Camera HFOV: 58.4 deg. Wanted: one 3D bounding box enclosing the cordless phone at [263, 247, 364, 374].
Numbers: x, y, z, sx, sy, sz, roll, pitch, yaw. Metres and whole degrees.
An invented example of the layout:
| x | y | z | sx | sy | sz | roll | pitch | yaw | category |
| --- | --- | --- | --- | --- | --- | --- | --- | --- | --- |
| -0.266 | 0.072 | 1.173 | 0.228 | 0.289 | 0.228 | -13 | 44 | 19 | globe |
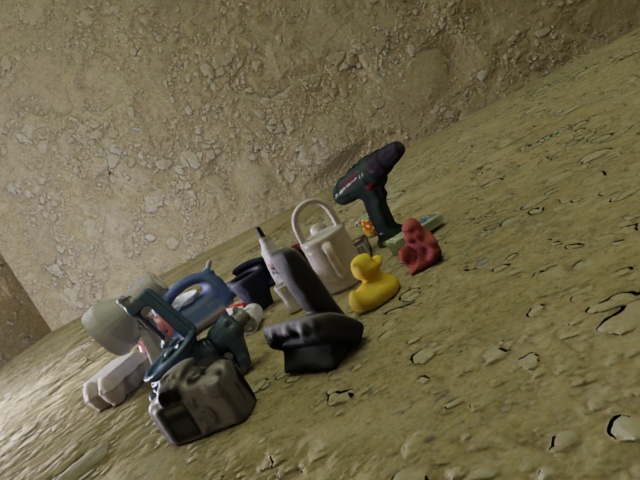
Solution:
| x | y | z | sx | sy | sz | roll | pitch | yaw | category |
| --- | --- | --- | --- | --- | --- | --- | --- | --- | --- |
| -0.034 | 0.098 | 0.850 | 0.147 | 0.185 | 0.094 | -20 | 13 | 39 | cordless phone |

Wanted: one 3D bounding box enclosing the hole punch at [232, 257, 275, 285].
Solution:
| x | y | z | sx | sy | sz | roll | pitch | yaw | category |
| --- | --- | --- | --- | --- | --- | --- | --- | --- | --- |
| -0.173 | 0.088 | 1.571 | 0.108 | 0.091 | 0.101 | -25 | 10 | 18 | hole punch |

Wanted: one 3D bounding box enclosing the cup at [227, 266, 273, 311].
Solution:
| x | y | z | sx | sy | sz | roll | pitch | yaw | category |
| --- | --- | --- | --- | --- | --- | --- | --- | --- | --- |
| -0.162 | 0.124 | 1.342 | 0.117 | 0.095 | 0.092 | -21 | 13 | 38 | cup |

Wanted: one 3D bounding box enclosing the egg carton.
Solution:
| x | y | z | sx | sy | sz | roll | pitch | yaw | category |
| --- | --- | --- | --- | --- | --- | --- | --- | --- | --- |
| -0.444 | 0.307 | 1.261 | 0.107 | 0.069 | 0.150 | -24 | 11 | 26 | egg carton |

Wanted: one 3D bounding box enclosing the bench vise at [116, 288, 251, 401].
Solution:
| x | y | z | sx | sy | sz | roll | pitch | yaw | category |
| --- | --- | --- | --- | --- | --- | --- | --- | --- | --- |
| -0.233 | 0.160 | 0.985 | 0.208 | 0.220 | 0.121 | -34 | 11 | -28 | bench vise |

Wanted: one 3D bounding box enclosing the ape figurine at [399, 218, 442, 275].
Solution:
| x | y | z | sx | sy | sz | roll | pitch | yaw | category |
| --- | --- | --- | --- | --- | --- | --- | --- | --- | --- |
| 0.174 | 0.004 | 1.024 | 0.076 | 0.092 | 0.077 | -36 | 13 | -38 | ape figurine |

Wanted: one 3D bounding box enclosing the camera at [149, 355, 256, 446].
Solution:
| x | y | z | sx | sy | sz | roll | pitch | yaw | category |
| --- | --- | --- | --- | --- | --- | --- | --- | --- | --- |
| -0.171 | 0.218 | 0.864 | 0.143 | 0.101 | 0.137 | -25 | 10 | 20 | camera |

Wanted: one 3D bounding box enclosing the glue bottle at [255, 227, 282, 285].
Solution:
| x | y | z | sx | sy | sz | roll | pitch | yaw | category |
| --- | --- | --- | --- | --- | --- | --- | --- | --- | --- |
| -0.111 | 0.044 | 1.377 | 0.037 | 0.173 | 0.078 | -34 | 12 | -30 | glue bottle |

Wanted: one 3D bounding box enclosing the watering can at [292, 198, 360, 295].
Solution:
| x | y | z | sx | sy | sz | roll | pitch | yaw | category |
| --- | --- | --- | --- | --- | --- | --- | --- | --- | --- |
| 0.009 | 0.005 | 1.179 | 0.101 | 0.194 | 0.172 | -32 | 11 | -21 | watering can |

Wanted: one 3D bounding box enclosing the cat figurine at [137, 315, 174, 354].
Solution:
| x | y | z | sx | sy | sz | roll | pitch | yaw | category |
| --- | --- | --- | --- | --- | --- | --- | --- | --- | --- |
| -0.393 | 0.230 | 1.372 | 0.127 | 0.118 | 0.067 | -26 | 10 | 13 | cat figurine |

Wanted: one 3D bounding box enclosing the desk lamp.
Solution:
| x | y | z | sx | sy | sz | roll | pitch | yaw | category |
| --- | --- | --- | --- | --- | --- | --- | --- | --- | --- |
| -0.357 | 0.188 | 1.203 | 0.203 | 0.214 | 0.118 | -29 | 10 | -2 | desk lamp |

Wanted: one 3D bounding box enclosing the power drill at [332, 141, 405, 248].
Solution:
| x | y | z | sx | sy | sz | roll | pitch | yaw | category |
| --- | --- | --- | --- | --- | --- | --- | --- | --- | --- |
| 0.139 | -0.096 | 1.293 | 0.229 | 0.208 | 0.076 | -19 | 14 | 44 | power drill |

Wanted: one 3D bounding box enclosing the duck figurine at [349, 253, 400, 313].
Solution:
| x | y | z | sx | sy | sz | roll | pitch | yaw | category |
| --- | --- | --- | --- | --- | --- | --- | --- | --- | --- |
| 0.081 | 0.067 | 0.981 | 0.105 | 0.086 | 0.077 | -36 | 12 | -37 | duck figurine |

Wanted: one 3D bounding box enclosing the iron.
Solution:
| x | y | z | sx | sy | sz | roll | pitch | yaw | category |
| --- | --- | --- | --- | --- | --- | --- | --- | --- | --- |
| -0.346 | 0.169 | 1.487 | 0.259 | 0.141 | 0.118 | -33 | 11 | -25 | iron |

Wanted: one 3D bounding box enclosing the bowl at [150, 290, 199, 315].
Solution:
| x | y | z | sx | sy | sz | roll | pitch | yaw | category |
| --- | --- | --- | --- | --- | --- | --- | --- | --- | --- |
| -0.401 | 0.212 | 1.616 | 0.167 | 0.075 | 0.167 | -28 | 10 | 6 | bowl |
